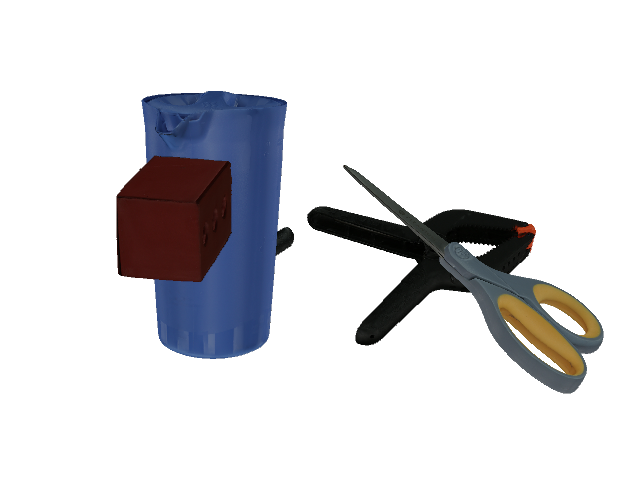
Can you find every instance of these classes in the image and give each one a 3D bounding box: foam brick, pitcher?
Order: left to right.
[{"bbox_3d":[-0.088,-0.015,0.654,0.051,0.053,0.078,6,25,8],"label":"foam brick"},{"bbox_3d":[-0.095,-0.020,1.016,0.149,0.243,0.145,-4,15,-20],"label":"pitcher"}]

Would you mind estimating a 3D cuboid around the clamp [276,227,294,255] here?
[{"bbox_3d":[-0.098,0.030,1.253,0.120,0.039,0.171,-2,41,10],"label":"clamp"}]

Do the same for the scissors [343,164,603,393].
[{"bbox_3d":[0.104,0.015,0.679,0.096,0.016,0.202,-8,49,-43],"label":"scissors"}]

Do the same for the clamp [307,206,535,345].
[{"bbox_3d":[0.103,0.022,0.986,0.210,0.164,0.036,-5,-43,-8],"label":"clamp"}]
